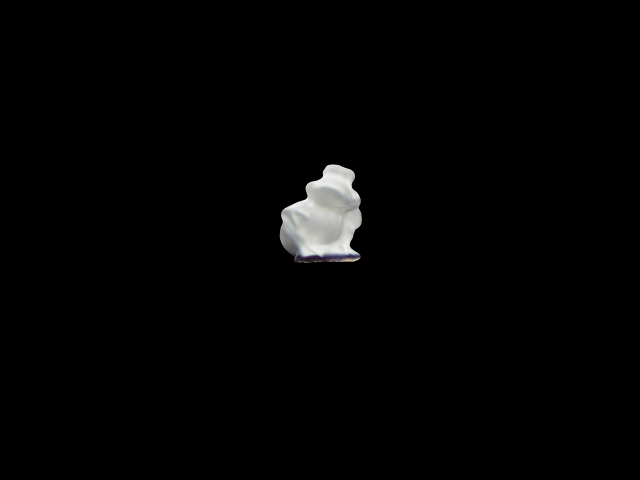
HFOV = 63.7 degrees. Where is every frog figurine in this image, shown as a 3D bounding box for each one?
[{"bbox_3d":[0.003,-0.043,0.850,0.137,0.160,0.122,0,-4,-7],"label":"frog figurine"}]
